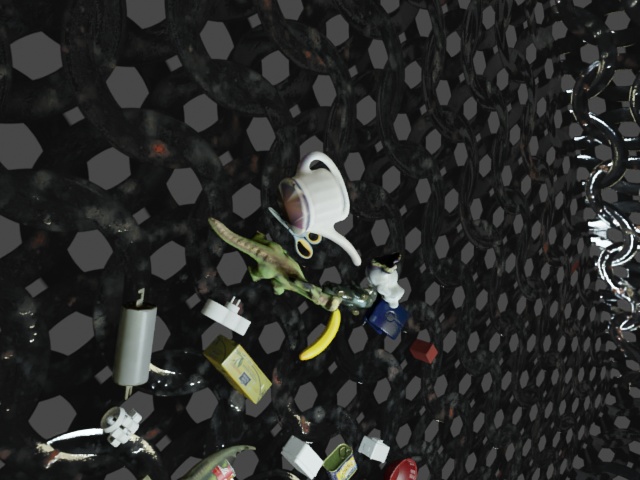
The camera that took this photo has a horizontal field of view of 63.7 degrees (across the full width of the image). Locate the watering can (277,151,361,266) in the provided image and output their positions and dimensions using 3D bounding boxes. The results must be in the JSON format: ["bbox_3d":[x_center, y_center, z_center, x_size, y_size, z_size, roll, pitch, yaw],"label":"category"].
[{"bbox_3d":[0.004,-0.071,1.410,0.226,0.103,0.347,-19,94,-40],"label":"watering can"}]

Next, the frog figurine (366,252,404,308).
[{"bbox_3d":[0.206,0.132,1.634,0.140,0.122,0.156,-85,174,-63],"label":"frog figurine"}]

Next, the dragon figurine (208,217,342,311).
[{"bbox_3d":[-0.087,0.075,1.284,0.404,0.244,0.123,37,78,-41],"label":"dragon figurine"}]
